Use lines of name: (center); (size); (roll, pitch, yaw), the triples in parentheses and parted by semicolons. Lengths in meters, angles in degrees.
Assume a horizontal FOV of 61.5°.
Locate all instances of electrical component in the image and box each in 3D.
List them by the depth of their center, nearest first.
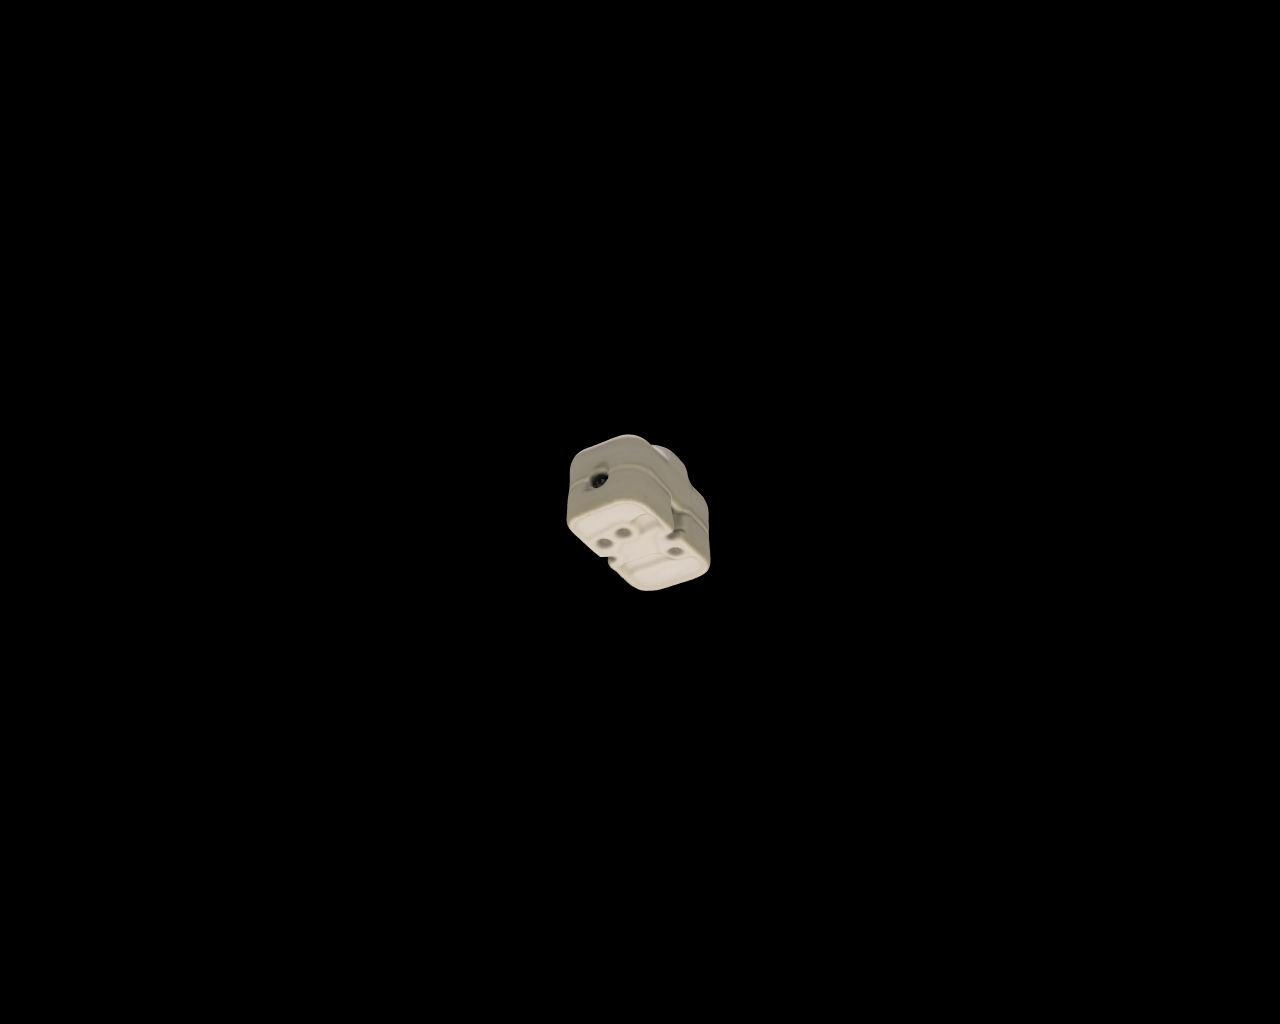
electrical component: (0.001, -0.003, 0.650); (0.053, 0.059, 0.095); (-20, -40, 25)
